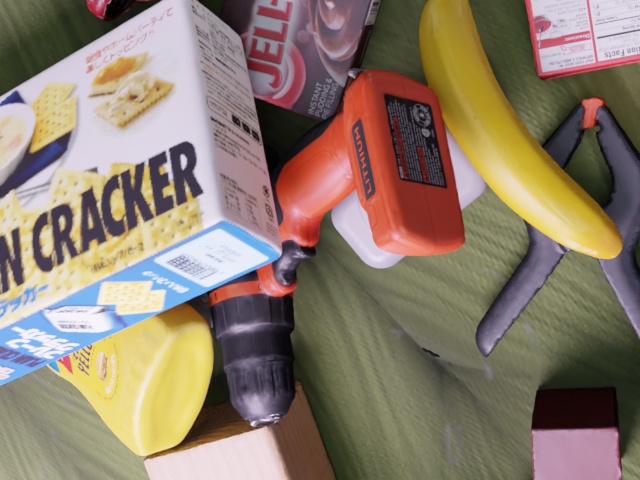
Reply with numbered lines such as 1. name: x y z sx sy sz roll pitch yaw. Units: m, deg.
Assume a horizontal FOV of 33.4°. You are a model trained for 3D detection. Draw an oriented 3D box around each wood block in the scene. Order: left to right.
1. wood block: -0.028 0.212 0.708 0.090 0.090 0.206 -18 96 16

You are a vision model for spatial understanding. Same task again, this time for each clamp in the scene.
1. clamp: 0.150 0.001 0.651 0.120 0.039 0.171 -5 93 11

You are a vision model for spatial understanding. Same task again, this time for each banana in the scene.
1. banana: 0.105 -0.071 0.611 0.069 0.037 0.198 -22 81 -19

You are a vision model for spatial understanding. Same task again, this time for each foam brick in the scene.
1. foam brick: 0.158 0.127 0.654 0.051 0.078 0.053 -3 100 15

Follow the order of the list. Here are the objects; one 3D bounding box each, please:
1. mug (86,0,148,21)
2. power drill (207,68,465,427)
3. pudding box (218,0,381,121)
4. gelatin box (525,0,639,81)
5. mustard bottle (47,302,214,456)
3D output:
1. mug: -0.100 -0.182 0.648 0.093 0.081 0.117 37 107 4
2. power drill: -0.004 0.001 0.612 0.188 0.057 0.184 -27 66 45
3. pudding box: -0.013 -0.138 0.659 0.090 0.039 0.113 21 104 9
4. gelatin box: 0.157 -0.144 0.624 0.073 0.030 0.089 -9 98 13
5. mustard bottle: -0.150 0.049 0.694 0.192 0.058 0.096 34 121 36
